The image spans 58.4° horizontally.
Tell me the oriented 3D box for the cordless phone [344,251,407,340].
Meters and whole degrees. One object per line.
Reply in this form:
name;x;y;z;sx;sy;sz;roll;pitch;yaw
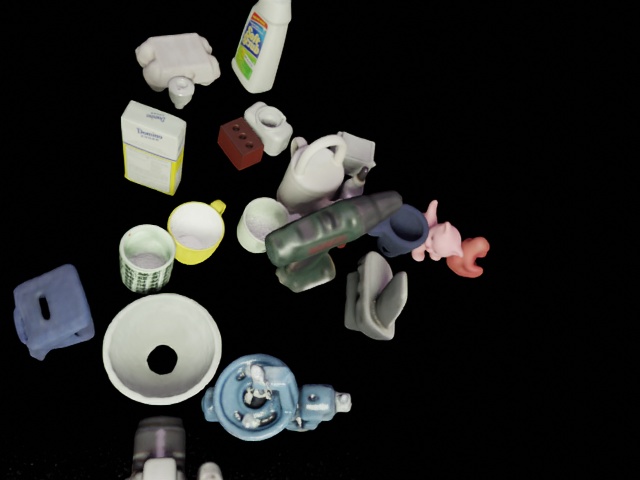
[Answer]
cordless phone;0.112;0.076;0.959;0.094;0.185;0.147;8;60;-14

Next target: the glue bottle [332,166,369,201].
glue bottle;0.053;-0.079;1.030;0.037;0.173;0.078;19;58;-8

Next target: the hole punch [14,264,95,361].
hole punch;-0.387;0.103;0.828;0.101;0.091;0.108;-16;69;-26

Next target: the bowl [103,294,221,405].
bowl;-0.234;0.169;0.854;0.168;0.074;0.167;8;60;-15

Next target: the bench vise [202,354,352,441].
bench vise;-0.052;0.207;0.810;0.208;0.219;0.121;-9;66;-23

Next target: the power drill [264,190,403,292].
power drill;0.009;0.003;0.949;0.230;0.208;0.075;-20;70;-27

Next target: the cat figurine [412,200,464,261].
cat figurine;0.223;-0.014;1.086;0.067;0.117;0.127;0;63;-19

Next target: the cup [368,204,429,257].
cup;0.132;-0.007;1.065;0.118;0.095;0.091;-4;64;-21

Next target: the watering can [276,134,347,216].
watering can;-0.003;-0.114;1.017;0.173;0.194;0.101;44;58;8

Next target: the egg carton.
egg carton;-0.277;-0.347;1.124;0.151;0.069;0.107;-17;69;-26

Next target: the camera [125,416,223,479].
camera;-0.200;0.310;0.774;0.143;0.100;0.137;4;62;-17

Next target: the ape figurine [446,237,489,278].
ape figurine;0.293;0.026;1.104;0.076;0.092;0.078;19;58;-8
